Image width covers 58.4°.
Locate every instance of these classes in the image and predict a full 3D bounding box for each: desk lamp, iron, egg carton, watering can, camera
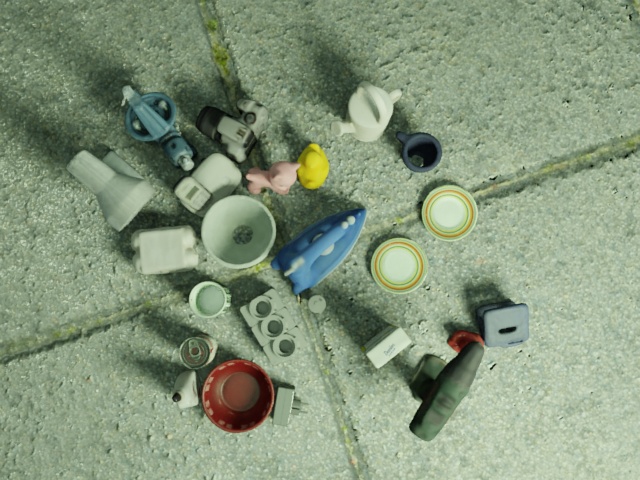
[{"bbox_3d":[-0.446,-0.113,1.243,0.203,0.213,0.118,40,86,3],"label":"desk lamp"},{"bbox_3d":[0.012,0.005,1.275,0.258,0.141,0.118,-42,87,-3],"label":"iron"},{"bbox_3d":[-0.353,0.024,1.306,0.150,0.069,0.107,-6,86,-1],"label":"egg carton"},{"bbox_3d":[0.106,-0.285,1.273,0.101,0.194,0.173,35,86,3],"label":"watering can"},{"bbox_3d":[-0.206,-0.269,1.315,0.137,0.101,0.143,28,86,2],"label":"camera"}]

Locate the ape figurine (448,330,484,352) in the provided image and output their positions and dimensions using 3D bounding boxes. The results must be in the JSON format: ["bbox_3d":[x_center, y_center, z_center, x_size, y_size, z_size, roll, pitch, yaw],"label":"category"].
[{"bbox_3d":[0.336,0.240,1.285,0.076,0.092,0.078,-12,86,-1],"label":"ape figurine"}]

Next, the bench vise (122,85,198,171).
[{"bbox_3d":[-0.346,-0.256,1.253,0.207,0.219,0.121,34,86,2],"label":"bench vise"}]

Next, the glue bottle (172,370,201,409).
[{"bbox_3d":[-0.291,0.328,1.230,0.037,0.173,0.078,-14,86,-1],"label":"glue bottle"}]

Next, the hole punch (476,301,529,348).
[{"bbox_3d":[0.417,0.192,1.290,0.108,0.091,0.101,-11,86,-1],"label":"hole punch"}]

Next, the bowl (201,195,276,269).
[{"bbox_3d":[-0.182,-0.016,1.308,0.167,0.074,0.167,0,85,-1],"label":"bowl"}]

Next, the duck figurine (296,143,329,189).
[{"bbox_3d":[-0.018,-0.173,1.317,0.077,0.086,0.105,5,85,0],"label":"duck figurine"}]

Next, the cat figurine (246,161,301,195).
[{"bbox_3d":[-0.107,-0.144,1.298,0.128,0.117,0.067,-1,85,0],"label":"cat figurine"}]

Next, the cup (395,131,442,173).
[{"bbox_3d":[0.216,-0.201,1.317,0.118,0.095,0.092,39,86,3],"label":"cup"}]

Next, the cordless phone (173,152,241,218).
[{"bbox_3d":[-0.253,-0.130,1.261,0.094,0.185,0.148,36,86,3],"label":"cordless phone"}]

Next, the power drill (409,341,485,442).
[{"bbox_3d":[0.259,0.308,1.220,0.075,0.208,0.230,29,86,2],"label":"power drill"}]
